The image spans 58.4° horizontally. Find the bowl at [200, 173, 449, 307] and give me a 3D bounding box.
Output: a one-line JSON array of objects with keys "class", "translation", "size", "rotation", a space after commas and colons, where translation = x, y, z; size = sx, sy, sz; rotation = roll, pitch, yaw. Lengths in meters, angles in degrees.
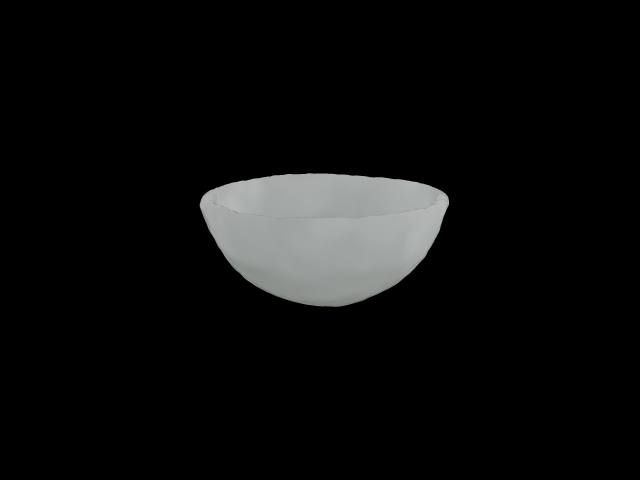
[{"class": "bowl", "translation": [0.004, 0.001, 0.400], "size": [0.167, 0.075, 0.167], "rotation": [0, 15, 0]}]
